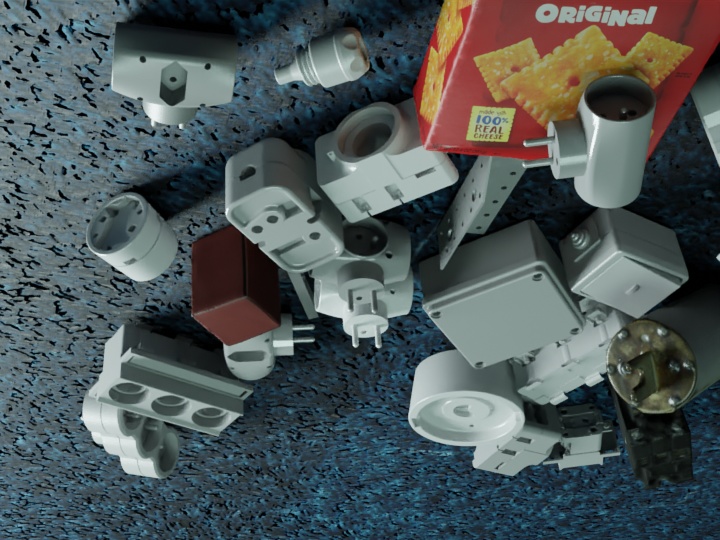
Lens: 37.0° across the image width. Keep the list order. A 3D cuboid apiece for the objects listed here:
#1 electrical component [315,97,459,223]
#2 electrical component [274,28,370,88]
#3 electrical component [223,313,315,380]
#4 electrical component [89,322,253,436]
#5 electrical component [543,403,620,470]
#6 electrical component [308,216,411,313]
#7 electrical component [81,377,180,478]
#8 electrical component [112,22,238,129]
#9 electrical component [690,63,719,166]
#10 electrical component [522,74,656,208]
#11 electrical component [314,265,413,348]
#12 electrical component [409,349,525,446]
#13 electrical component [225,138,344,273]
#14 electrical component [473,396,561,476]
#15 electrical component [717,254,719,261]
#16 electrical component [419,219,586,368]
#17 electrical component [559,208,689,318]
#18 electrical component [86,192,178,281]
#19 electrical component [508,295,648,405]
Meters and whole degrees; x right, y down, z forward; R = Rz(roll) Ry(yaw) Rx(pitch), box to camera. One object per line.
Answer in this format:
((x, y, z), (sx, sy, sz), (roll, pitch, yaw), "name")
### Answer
((0.017, -0.082, 0.772), (0.089, 0.050, 0.055), (-20, 139, 18), "electrical component")
((-0.027, -0.137, 0.711), (0.061, 0.035, 0.035), (-15, 141, 15), "electrical component")
((-0.079, 0.057, 0.940), (0.079, 0.043, 0.077), (-2, 142, -3), "electrical component")
((-0.168, 0.097, 0.965), (0.121, 0.063, 0.079), (22, 134, -30), "electrical component")
((0.228, 0.173, 1.126), (0.081, 0.042, 0.063), (-8, 138, 3), "electrical component")
((0.000, 0.000, 0.849), (0.077, 0.079, 0.044), (2, 145, -10), "electrical component")
((-0.233, 0.151, 1.035), (0.074, 0.052, 0.138), (4, 145, 19), "electrical component")
((-0.124, -0.123, 0.709), (0.077, 0.043, 0.079), (4, 140, -12), "electrical component")
((0.291, -0.102, 0.778), (0.074, 0.052, 0.138), (-21, 139, 19), "electrical component")
((0.142, -0.078, 0.679), (0.079, 0.043, 0.077), (-7, 141, 0), "electrical component")
((0.004, 0.029, 0.886), (0.077, 0.079, 0.043), (2, 146, -10), "electrical component")
((0.101, 0.115, 1.018), (0.108, 0.060, 0.108), (3, 144, 2), "electrical component")
((-0.055, -0.050, 0.796), (0.054, 0.059, 0.095), (-24, 138, 21), "electrical component")
((0.161, 0.168, 1.104), (0.056, 0.050, 0.089), (16, 137, -24), "electrical component")
((0.363, -0.057, 0.778), (0.105, 0.060, 0.186), (2, 131, -39), "electrical component")
((0.121, 0.022, 0.911), (0.109, 0.056, 0.108), (-22, 139, 19), "electrical component")
((0.211, -0.007, 0.880), (0.096, 0.061, 0.061), (19, 136, -27), "electrical component")
((-0.172, -0.024, 0.820), (0.055, 0.055, 0.047), (-19, 143, 17), "electrical component")
((0.195, 0.068, 0.971), (0.079, 0.063, 0.121), (29, 130, -36), "electrical component")
